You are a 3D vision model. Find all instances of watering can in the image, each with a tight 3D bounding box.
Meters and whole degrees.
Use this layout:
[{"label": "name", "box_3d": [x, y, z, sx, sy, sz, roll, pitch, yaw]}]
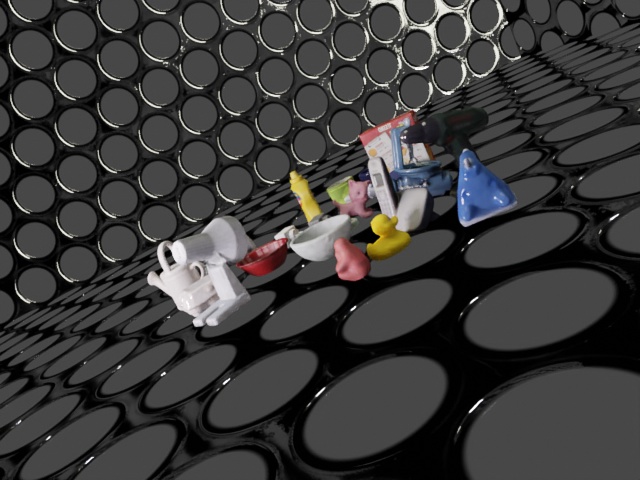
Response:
[{"label": "watering can", "box_3d": [-0.408, 0.096, 1.622, 0.173, 0.194, 0.101, -27, 13, 0]}]

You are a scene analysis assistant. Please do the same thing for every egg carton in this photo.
[{"label": "egg carton", "box_3d": [-0.301, 0.141, 1.520, 0.150, 0.069, 0.107, -33, 15, -25]}]

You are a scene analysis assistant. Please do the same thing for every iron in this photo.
[{"label": "iron", "box_3d": [0.326, -0.130, 1.200, 0.118, 0.141, 0.258, -22, 14, 17]}]

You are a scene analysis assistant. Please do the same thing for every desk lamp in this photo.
[{"label": "desk lamp", "box_3d": [-0.253, 0.068, 1.391, 0.117, 0.214, 0.204, -14, 18, 43]}]

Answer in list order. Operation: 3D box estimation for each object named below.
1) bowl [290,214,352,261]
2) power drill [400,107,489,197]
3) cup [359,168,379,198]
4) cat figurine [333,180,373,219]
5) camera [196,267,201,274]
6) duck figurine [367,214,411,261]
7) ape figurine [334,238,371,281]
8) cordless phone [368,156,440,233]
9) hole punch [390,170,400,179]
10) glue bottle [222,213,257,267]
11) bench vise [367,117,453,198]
[{"label": "bowl", "box_3d": [0.013, 0.005, 1.430, 0.167, 0.075, 0.167, -25, 13, 7]}, {"label": "power drill", "box_3d": [0.323, -0.216, 1.388, 0.230, 0.208, 0.075, -30, 14, -15]}, {"label": "cup", "box_3d": [0.177, -0.185, 1.801, 0.091, 0.095, 0.117, -26, 13, 1]}, {"label": "cat figurine", "box_3d": [0.098, -0.115, 1.635, 0.127, 0.118, 0.067, -24, 14, 9]}, {"label": "camera", "box_3d": [-0.371, 0.094, 1.766, 0.137, 0.101, 0.142, -33, 15, -24]}, {"label": "duck figurine", "box_3d": [0.138, -0.012, 1.231, 0.105, 0.086, 0.077, -32, 14, -22]}, {"label": "ape figurine", "box_3d": [0.060, 0.036, 1.182, 0.078, 0.092, 0.076, -33, 15, -25]}, {"label": "cordless phone", "box_3d": [0.177, -0.107, 1.303, 0.094, 0.185, 0.147, -35, 16, -32]}, {"label": "hole punch", "box_3d": [0.233, -0.151, 1.573, 0.108, 0.091, 0.101, -16, 17, 37]}, {"label": "glue bottle", "box_3d": [-0.254, -0.006, 1.766, 0.078, 0.173, 0.037, -25, 14, 7]}, {"label": "bench vise", "box_3d": [0.212, -0.185, 1.458, 0.207, 0.220, 0.121, -29, 14, -12]}]
